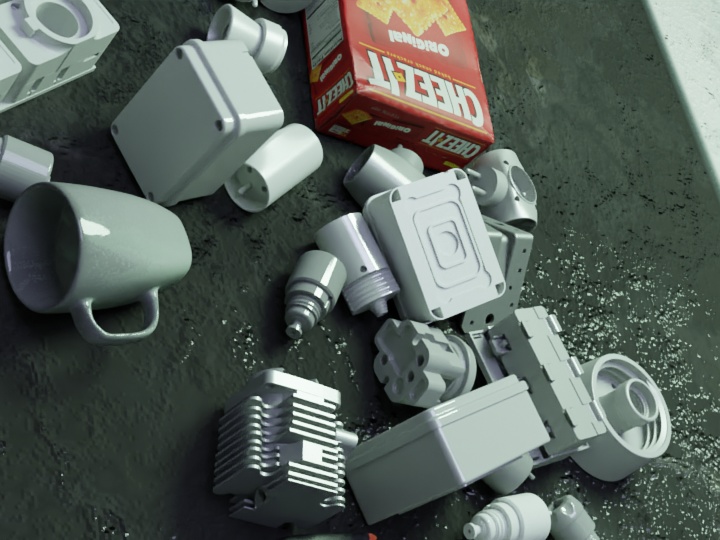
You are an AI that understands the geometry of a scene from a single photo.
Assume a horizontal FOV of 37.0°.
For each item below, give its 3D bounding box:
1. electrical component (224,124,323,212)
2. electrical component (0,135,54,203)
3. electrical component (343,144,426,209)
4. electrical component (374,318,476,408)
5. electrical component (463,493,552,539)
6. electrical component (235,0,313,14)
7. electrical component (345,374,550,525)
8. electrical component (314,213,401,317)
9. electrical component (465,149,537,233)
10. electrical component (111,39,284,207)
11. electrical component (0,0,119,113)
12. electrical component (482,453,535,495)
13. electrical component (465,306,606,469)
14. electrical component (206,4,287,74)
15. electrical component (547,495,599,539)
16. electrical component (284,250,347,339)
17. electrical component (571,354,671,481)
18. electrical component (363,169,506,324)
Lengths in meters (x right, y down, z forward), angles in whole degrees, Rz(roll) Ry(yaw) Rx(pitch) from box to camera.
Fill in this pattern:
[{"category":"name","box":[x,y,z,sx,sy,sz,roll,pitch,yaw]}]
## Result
[{"category":"electrical component","box":[-0.079,-0.096,0.851,0.079,0.043,0.077,53,44,-6]},{"category":"electrical component","box":[-0.238,-0.070,0.702,0.078,0.040,0.040,22,50,-27]},{"category":"electrical component","box":[0.033,-0.080,0.940,0.077,0.044,0.079,37,44,-15]},{"category":"electrical component","box":[0.053,0.075,0.839,0.057,0.058,0.078,16,29,-37]},{"category":"electrical component","box":[0.111,0.194,0.822,0.078,0.040,0.040,1,62,-40]},{"category":"electrical component","box":[-0.101,-0.261,0.943,0.138,0.052,0.073,17,52,-32]},{"category":"electrical component","box":[0.061,0.129,0.773,0.109,0.109,0.056,-14,75,-45]},{"category":"electrical component","box":[0.000,0.000,0.858,0.043,0.043,0.081,-14,72,-45]},{"category":"electrical component","box":[0.126,-0.075,1.013,0.079,0.044,0.077,17,52,-46]},{"category":"electrical component","box":[-0.120,-0.105,0.775,0.057,0.113,0.078,-18,75,-49]},{"category":"electrical component","box":[-0.266,-0.164,0.728,0.105,0.060,0.186,50,42,-2]},{"category":"electrical component","box":[0.101,0.142,0.850,0.078,0.040,0.040,45,43,-7]},{"category":"electrical component","box":[0.149,0.096,0.902,0.079,0.063,0.121,-6,63,-43]},{"category":"electrical component","box":[-0.095,-0.193,0.907,0.055,0.045,0.045,16,53,-34]},{"category":"electrical component","box":[0.176,0.215,0.870,0.061,0.035,0.035,53,42,-1]},{"category":"electrical component","box":[-0.038,0.020,0.813,0.040,0.040,0.078,38,45,-15]},{"category":"electrical component","box":[0.229,0.126,0.956,0.108,0.060,0.108,22,50,-28]},{"category":"electrical component","box":[0.059,-0.017,0.876,0.078,0.057,0.113,-20,90,-26]}]
